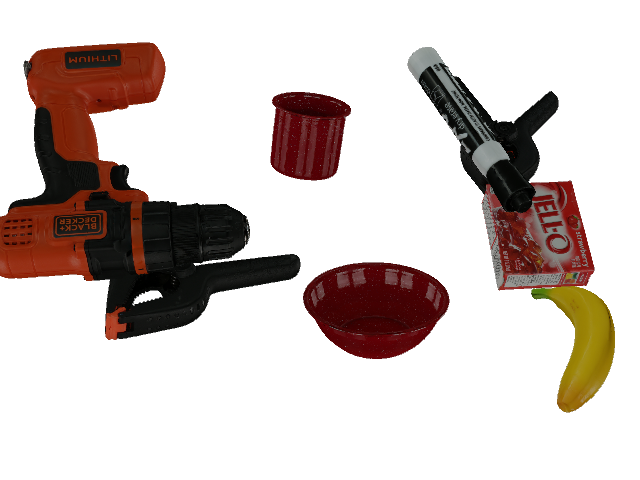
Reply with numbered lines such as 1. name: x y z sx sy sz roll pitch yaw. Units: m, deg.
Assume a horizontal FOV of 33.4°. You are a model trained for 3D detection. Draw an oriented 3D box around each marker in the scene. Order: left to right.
1. marker: 0.082 -0.061 0.582 0.020 0.121 0.020 -18 -35 -14

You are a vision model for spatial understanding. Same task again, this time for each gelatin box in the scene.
1. gelatin box: 0.174 -0.005 0.861 0.073 0.089 0.030 -2 -33 -4

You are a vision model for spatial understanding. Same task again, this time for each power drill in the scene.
1. power drill: -0.149 -0.059 0.791 0.184 0.187 0.057 -4 -31 -6

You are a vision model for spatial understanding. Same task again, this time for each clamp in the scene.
1. clamp: -0.142 0.030 1.023 0.165 0.036 0.209 27 36 27
2. clamp: 0.174 -0.108 1.089 0.120 0.039 0.171 11 45 12

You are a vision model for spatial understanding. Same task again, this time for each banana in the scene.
1. banana: 0.251 0.095 1.029 0.070 0.037 0.197 -29 23 17

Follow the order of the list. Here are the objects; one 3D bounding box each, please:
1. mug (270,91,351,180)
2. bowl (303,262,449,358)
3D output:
1. mug: -0.010 -0.126 1.266 0.093 0.081 0.117 17 26 19
2. bowl: 0.062 0.085 1.190 0.162 0.055 0.162 -1 27 0
